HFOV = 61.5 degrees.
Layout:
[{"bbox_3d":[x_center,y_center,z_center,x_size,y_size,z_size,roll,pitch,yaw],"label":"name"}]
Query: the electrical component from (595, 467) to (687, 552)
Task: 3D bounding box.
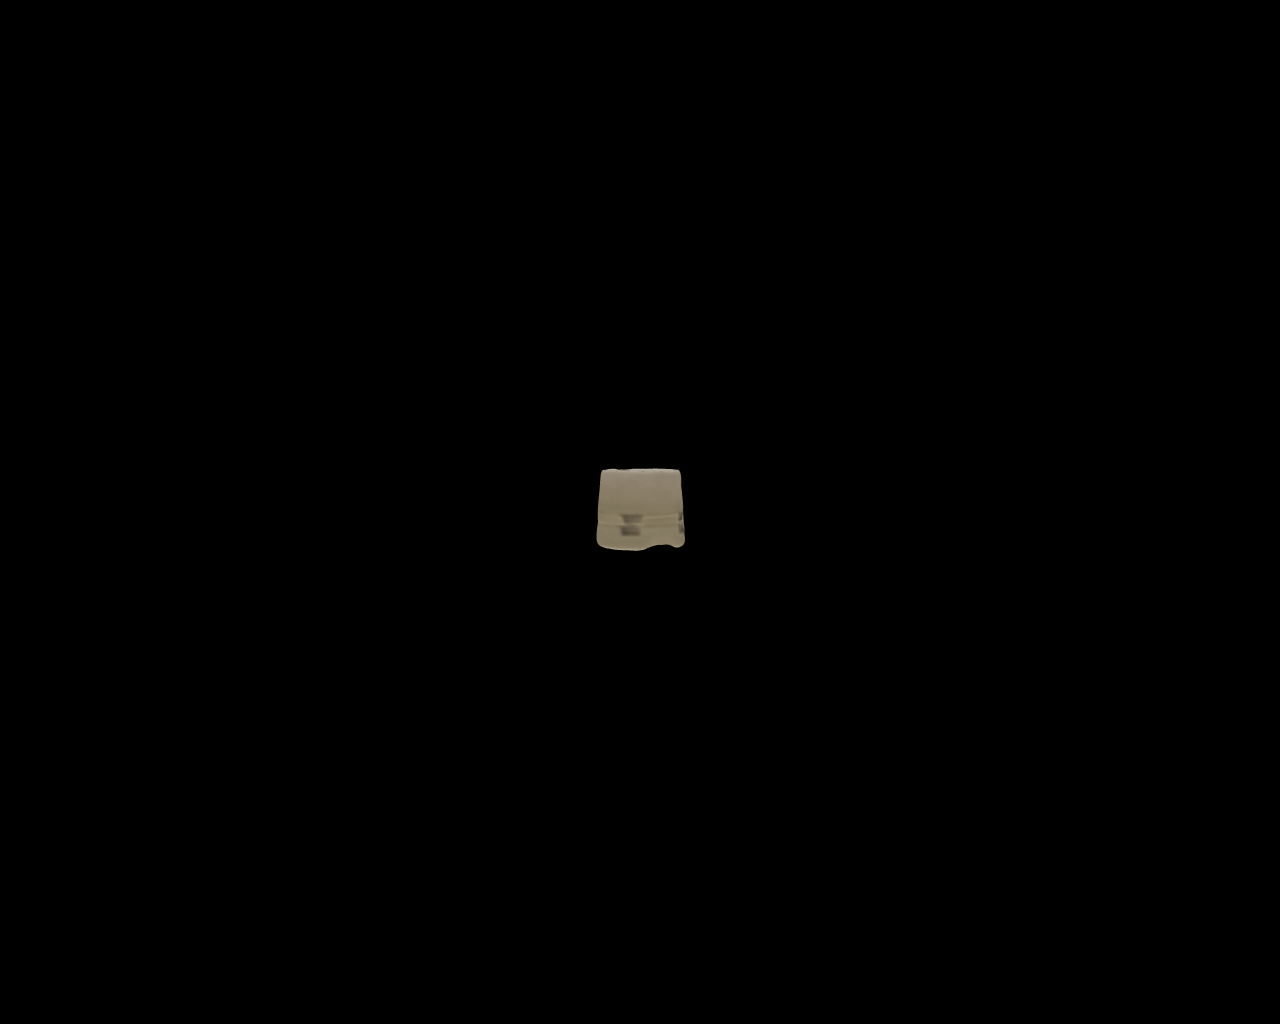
[{"bbox_3d":[0.001,-0.003,0.650,0.055,0.047,0.055,0,5,0],"label":"electrical component"}]
